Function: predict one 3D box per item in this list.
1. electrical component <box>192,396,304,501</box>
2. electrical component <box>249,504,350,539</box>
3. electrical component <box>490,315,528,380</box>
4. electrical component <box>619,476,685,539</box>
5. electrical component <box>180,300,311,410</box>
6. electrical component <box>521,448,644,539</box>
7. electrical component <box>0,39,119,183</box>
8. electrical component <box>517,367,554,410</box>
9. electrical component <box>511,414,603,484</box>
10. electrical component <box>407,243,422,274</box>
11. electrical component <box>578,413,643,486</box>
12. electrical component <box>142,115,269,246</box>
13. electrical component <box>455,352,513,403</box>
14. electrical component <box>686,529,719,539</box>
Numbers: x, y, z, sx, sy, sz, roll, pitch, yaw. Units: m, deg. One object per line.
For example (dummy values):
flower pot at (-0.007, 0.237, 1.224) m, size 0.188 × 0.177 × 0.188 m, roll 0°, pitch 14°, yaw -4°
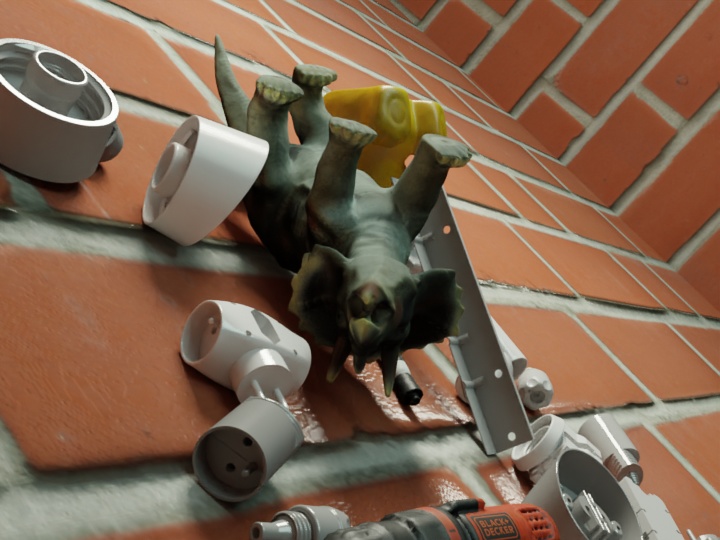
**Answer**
electrical component at (-0.061, 0.098, 0.622) m, size 0.043 × 0.043 × 0.081 m, roll 42°, pitch 17°, yaw 5°
electrical component at (-0.034, 0.144, 0.582) m, size 0.061 × 0.035 × 0.035 m, roll 19°, pitch 28°, yaw -44°
electrical component at (0.117, 0.072, 1.058) m, size 0.079 × 0.043 × 0.077 m, roll 18°, pitch 28°, yaw -51°
electrical component at (0.233, 0.228, 0.899) m, size 0.050 × 0.055 × 0.089 m, roll 33°, pitch 19°, yaw -22°
electrical component at (-0.067, 0.063, 0.691) m, size 0.077 × 0.043 × 0.079 m, roll 27°, pitch 19°, yaw -39°
electrical component at (0.175, 0.197, 0.840) m, size 0.099 × 0.064 × 0.099 m, roll 37°, pitch 18°, yaw -14°
electrical component at (-0.223, -0.119, 0.758) m, size 0.108 × 0.060 × 0.108 m, roll 29°, pitch 27°, yaw -16°
electrical component at (0.176, 0.116, 1.092) m, size 0.035 × 0.035 × 0.061 m, roll 37°, pitch 15°, yaw -11°
electrical component at (0.169, 0.162, 0.926) m, size 0.057 × 0.058 × 0.078 m, roll 42°, pitch 17°, yaw -5°
electrical component at (0.040, -0.033, 1.101) m, size 0.083 × 0.075 × 0.047 m, roll 48°, pitch 19°, yaw 22°
electrical component at (0.254, 0.186, 1.068) m, size 0.043 × 0.043 × 0.081 m, roll 28°, pitch 21°, yaw -35°
electrical component at (-0.120, -0.066, 0.811) m, size 0.064 × 0.099 × 0.099 m, roll 25°, pitch 22°, yaw -26°
electrical component at (0.112, 0.099, 0.989) m, size 0.044 × 0.044 × 0.065 m, roll 43°, pitch 22°, yaw 9°
electrical component at (0.329, 0.273, 1.004) m, size 0.066 × 0.047 × 0.076 m, roll 31°, pitch 21°, yaw -28°
